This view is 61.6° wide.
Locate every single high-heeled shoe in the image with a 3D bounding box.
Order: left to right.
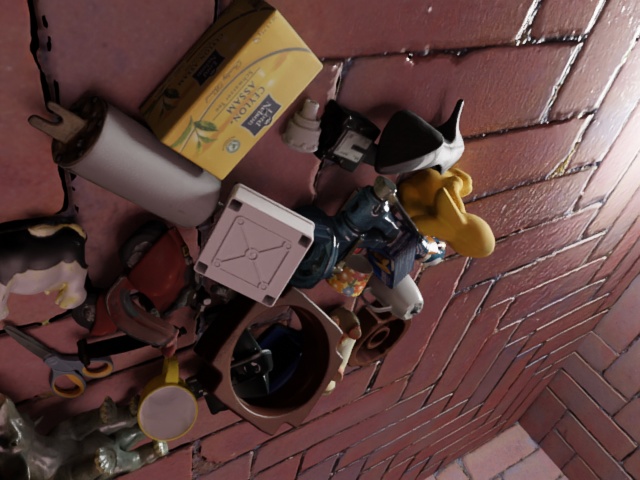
[{"bbox_3d":[0.139,-0.115,0.783,0.249,0.086,0.145,-36,153,-35],"label":"high-heeled shoe"}]

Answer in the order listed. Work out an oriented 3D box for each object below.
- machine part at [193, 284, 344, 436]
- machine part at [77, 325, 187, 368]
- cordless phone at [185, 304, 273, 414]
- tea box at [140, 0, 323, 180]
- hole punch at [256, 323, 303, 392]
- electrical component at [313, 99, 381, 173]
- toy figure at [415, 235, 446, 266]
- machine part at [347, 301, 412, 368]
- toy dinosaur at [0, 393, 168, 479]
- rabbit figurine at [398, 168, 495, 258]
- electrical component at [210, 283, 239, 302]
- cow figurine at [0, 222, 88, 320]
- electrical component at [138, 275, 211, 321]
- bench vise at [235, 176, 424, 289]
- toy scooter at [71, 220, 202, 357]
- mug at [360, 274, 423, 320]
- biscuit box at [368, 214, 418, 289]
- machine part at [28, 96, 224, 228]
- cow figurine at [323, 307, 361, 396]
[{"bbox_3d":[-0.077,0.177,0.835,0.200,0.087,0.201,46,73,-28],"label":"machine part"},{"bbox_3d":[-0.261,0.141,0.745,0.139,0.084,0.039,-10,94,-28],"label":"machine part"},{"bbox_3d":[-0.169,0.191,0.890,0.147,0.089,0.184,-21,126,6],"label":"cordless phone"},{"bbox_3d":[-0.092,-0.158,0.564,0.169,0.068,0.098,-48,144,8],"label":"tea box"},{"bbox_3d":[-0.069,0.229,1.008,0.142,0.092,0.115,-48,148,6],"label":"hole punch"},{"bbox_3d":[0.045,-0.136,0.735,0.119,0.048,0.074,6,125,-47],"label":"electrical component"},{"bbox_3d":[0.199,0.017,1.022,0.064,0.058,0.154,-50,157,15],"label":"toy figure"},{"bbox_3d":[0.117,0.204,1.176,0.179,0.056,0.179,-26,143,-21],"label":"machine part"},{"bbox_3d":[-0.365,0.323,0.821,0.192,0.131,0.404,-19,155,1],"label":"toy dinosaur"},{"bbox_3d":[0.217,-0.043,0.891,0.122,0.173,0.162,-48,149,19],"label":"rabbit figurine"},{"bbox_3d":[-0.129,0.059,0.788,0.063,0.021,0.094,-67,164,-4],"label":"electrical component"},{"bbox_3d":[-0.331,0.029,0.557,0.167,0.068,0.098,-7,128,-42],"label":"cow figurine"},{"bbox_3d":[-0.198,0.077,0.752,0.102,0.045,0.078,0,131,-43],"label":"electrical component"},{"bbox_3d":[-0.005,-0.011,0.745,0.240,0.129,0.223,9,146,-43],"label":"bench vise"},{"bbox_3d":[-0.209,0.072,0.666,0.184,0.135,0.075,-46,-173,15],"label":"toy scooter"},{"bbox_3d":[0.141,0.105,1.041,0.109,0.107,0.080,-23,141,-26],"label":"mug"},{"bbox_3d":[0.124,0.026,0.930,0.063,0.059,0.202,-45,162,-9],"label":"biscuit box"},{"bbox_3d":[-0.185,-0.075,0.566,0.079,0.079,0.243,-45,144,8],"label":"machine part"},{"bbox_3d":[0.021,0.224,1.073,0.127,0.085,0.194,-66,175,-73],"label":"cow figurine"}]
